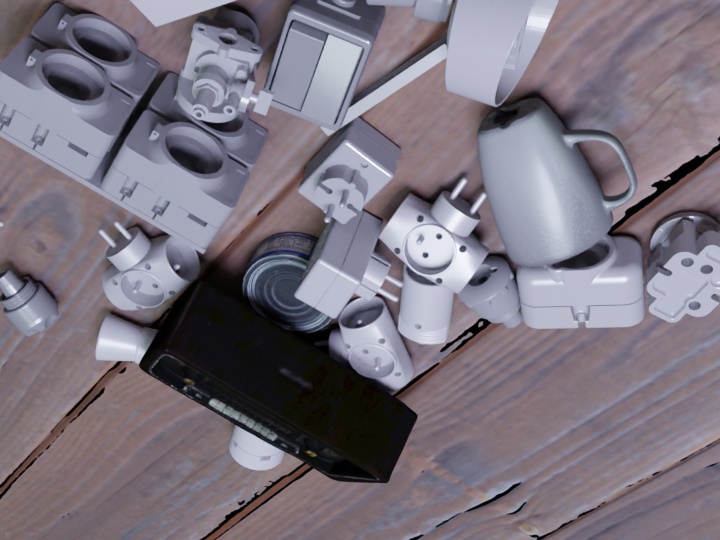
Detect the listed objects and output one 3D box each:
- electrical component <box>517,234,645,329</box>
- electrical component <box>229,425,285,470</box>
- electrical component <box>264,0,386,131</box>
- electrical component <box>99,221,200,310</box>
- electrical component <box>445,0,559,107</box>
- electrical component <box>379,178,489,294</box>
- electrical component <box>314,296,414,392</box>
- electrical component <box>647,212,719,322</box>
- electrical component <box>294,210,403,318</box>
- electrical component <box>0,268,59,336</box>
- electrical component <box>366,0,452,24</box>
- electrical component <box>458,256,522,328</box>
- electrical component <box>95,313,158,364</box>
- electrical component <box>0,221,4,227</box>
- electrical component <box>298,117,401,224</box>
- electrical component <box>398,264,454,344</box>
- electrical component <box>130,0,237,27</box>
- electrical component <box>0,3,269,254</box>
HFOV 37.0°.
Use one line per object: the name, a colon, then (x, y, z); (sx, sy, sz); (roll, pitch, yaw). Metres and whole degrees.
electrical component: (0.173, 0.006, 0.842); (0.095, 0.053, 0.059); (-2, 129, 16)
electrical component: (-0.095, 0.156, 1.037); (0.055, 0.055, 0.047); (17, 128, 0)
electrical component: (-0.025, -0.154, 0.753); (0.062, 0.061, 0.096); (21, 131, -4)
electrical component: (-0.192, -0.010, 0.927); (0.077, 0.044, 0.079); (-22, 121, 29)
electrical component: (0.092, -0.156, 0.700); (0.064, 0.099, 0.099); (14, 131, 11)
electrical component: (0.068, -0.035, 0.838); (0.077, 0.044, 0.079); (36, 111, 1)
electrical component: (-0.002, 0.068, 0.944); (0.079, 0.044, 0.077); (-9, 126, 22)
electrical component: (0.249, -0.007, 0.810); (0.058, 0.057, 0.078); (26, 131, -8)
electrical component: (0.000, 0.000, 0.859); (0.076, 0.083, 0.047); (30, 130, -7)
electrical component: (-0.310, 0.026, 0.988); (0.043, 0.043, 0.062); (-18, 122, 26)
electrical component: (0.036, -0.192, 0.716); (0.055, 0.045, 0.045); (16, 131, 0)
electrical component: (0.112, 0.023, 0.879); (0.048, 0.048, 0.062); (-19, 132, 27)
electrical component: (-0.208, 0.069, 1.001); (0.065, 0.044, 0.044); (13, 131, -3)
electrical component: (-0.348, -0.050, 0.933); (0.079, 0.043, 0.077); (5, 130, 10)
electrical component: (-0.012, -0.065, 0.814); (0.047, 0.076, 0.066); (36, 129, -16)
electrical component: (0.055, 0.030, 0.898); (0.043, 0.043, 0.081); (9, 131, 7)
electrical component: (-0.092, -0.227, 0.694); (0.150, 0.061, 0.089); (-12, 150, 23)
electrical component: (-0.169, -0.109, 0.797); (0.186, 0.105, 0.060); (31, 130, -12)
